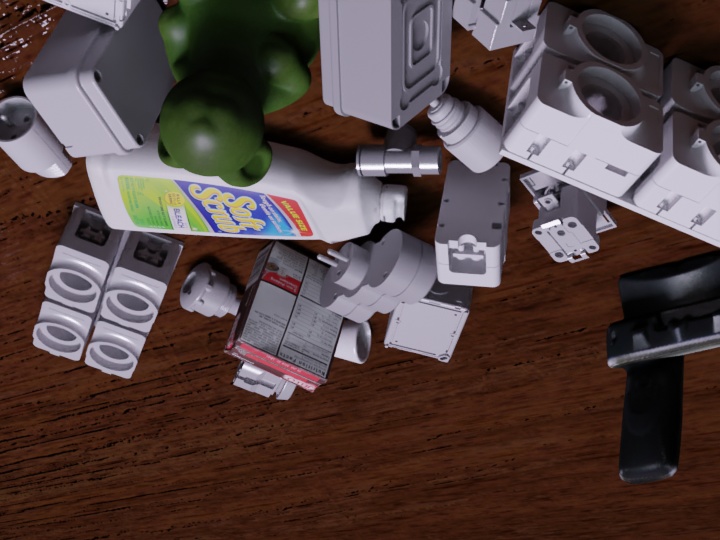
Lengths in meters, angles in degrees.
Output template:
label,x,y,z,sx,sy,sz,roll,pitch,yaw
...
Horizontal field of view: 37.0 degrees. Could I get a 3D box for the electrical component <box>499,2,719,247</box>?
label,x,y,z,sx,sy,sz,roll,pitch,yaw
electrical component,0.196,-0.098,0.725,0.186,0.105,0.060,21,141,-10

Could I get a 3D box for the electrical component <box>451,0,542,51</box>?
label,x,y,z,sx,sy,sz,roll,pitch,yaw
electrical component,0.092,-0.180,0.696,0.048,0.066,0.055,-19,142,-28

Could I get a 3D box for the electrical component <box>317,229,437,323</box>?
label,x,y,z,sx,sy,sz,roll,pitch,yaw
electrical component,0.000,0.000,0.903,0.074,0.052,0.138,25,157,-22

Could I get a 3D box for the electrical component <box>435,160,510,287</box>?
label,x,y,z,sx,sy,sz,roll,pitch,yaw
electrical component,0.090,-0.034,0.846,0.050,0.089,0.055,4,141,11

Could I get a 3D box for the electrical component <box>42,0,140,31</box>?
label,x,y,z,sx,sy,sz,roll,pitch,yaw
electrical component,-0.179,-0.212,0.723,0.096,0.061,0.061,21,143,-1

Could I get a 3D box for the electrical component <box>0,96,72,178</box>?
label,x,y,z,sx,sy,sz,roll,pitch,yaw
electrical component,-0.272,-0.105,0.898,0.043,0.043,0.081,3,157,13

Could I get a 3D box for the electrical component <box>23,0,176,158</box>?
label,x,y,z,sx,sy,sz,roll,pitch,yaw
electrical component,-0.179,-0.144,0.771,0.057,0.113,0.078,-3,139,24

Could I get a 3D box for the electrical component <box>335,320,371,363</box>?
label,x,y,z,sx,sy,sz,roll,pitch,yaw
electrical component,-0.027,0.067,1.044,0.065,0.044,0.044,2,141,21

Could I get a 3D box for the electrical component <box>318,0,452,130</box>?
label,x,y,z,sx,sy,sz,roll,pitch,yaw
electrical component,0.017,-0.159,0.703,0.057,0.078,0.113,22,134,27

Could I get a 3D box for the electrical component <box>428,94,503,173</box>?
label,x,y,z,sx,sy,sz,roll,pitch,yaw
electrical component,0.077,-0.106,0.801,0.078,0.040,0.040,37,136,-26

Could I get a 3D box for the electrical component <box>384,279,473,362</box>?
label,x,y,z,sx,sy,sz,roll,pitch,yaw
electrical component,0.061,0.034,0.961,0.062,0.061,0.096,14,141,-1

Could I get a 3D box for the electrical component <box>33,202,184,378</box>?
label,x,y,z,sx,sy,sz,roll,pitch,yaw
electrical component,-0.250,0.029,1.046,0.105,0.060,0.186,21,141,-10

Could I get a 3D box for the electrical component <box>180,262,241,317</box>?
label,x,y,z,sx,sy,sz,roll,pitch,yaw
electrical component,-0.136,0.025,1.022,0.062,0.048,0.048,29,139,-28

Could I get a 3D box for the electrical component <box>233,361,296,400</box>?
label,x,y,z,sx,sy,sz,roll,pitch,yaw
electrical component,-0.089,0.096,1.086,0.057,0.058,0.078,23,141,-8

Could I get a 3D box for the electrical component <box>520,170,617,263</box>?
label,x,y,z,sx,sy,sz,roll,pitch,yaw
electrical component,0.161,-0.044,0.835,0.042,0.063,0.081,-19,131,35
